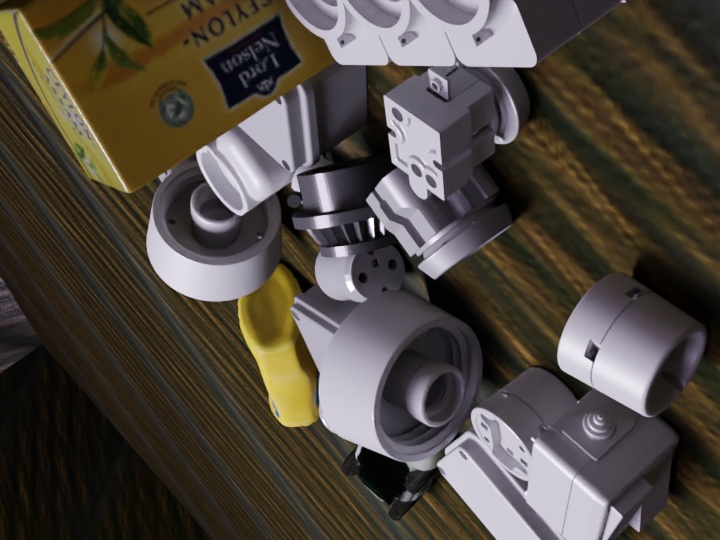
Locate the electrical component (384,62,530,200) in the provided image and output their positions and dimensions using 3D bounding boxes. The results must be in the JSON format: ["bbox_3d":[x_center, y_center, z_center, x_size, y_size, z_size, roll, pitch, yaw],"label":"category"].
[{"bbox_3d":[0.046,-0.071,0.504,0.048,0.055,0.066,40,156,32],"label":"electrical component"}]

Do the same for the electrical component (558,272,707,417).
[{"bbox_3d":[0.128,0.036,0.503,0.047,0.055,0.055,34,153,34],"label":"electrical component"}]

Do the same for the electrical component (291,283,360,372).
[{"bbox_3d":[0.013,0.066,0.801,0.109,0.056,0.108,29,149,48],"label":"electrical component"}]

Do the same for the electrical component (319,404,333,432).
[{"bbox_3d":[-0.005,0.121,0.951,0.048,0.048,0.062,56,153,-8],"label":"electrical component"}]

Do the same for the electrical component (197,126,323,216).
[{"bbox_3d":[-0.074,-0.077,0.750,0.053,0.059,0.095,55,160,-6],"label":"electrical component"}]

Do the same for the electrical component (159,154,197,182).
[{"bbox_3d":[-0.142,-0.067,0.939,0.077,0.044,0.079,50,160,8],"label":"electrical component"}]

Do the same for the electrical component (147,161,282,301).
[{"bbox_3d":[-0.112,-0.037,0.838,0.108,0.108,0.060,47,153,17],"label":"electrical component"}]

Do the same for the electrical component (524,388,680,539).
[{"bbox_3d":[0.136,0.110,0.597,0.061,0.062,0.096,42,157,29],"label":"electrical component"}]

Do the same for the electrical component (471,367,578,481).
[{"bbox_3d":[0.104,0.093,0.658,0.055,0.047,0.055,44,158,23],"label":"electrical component"}]

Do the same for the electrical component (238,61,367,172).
[{"bbox_3d":[-0.054,-0.122,0.635,0.113,0.057,0.078,43,158,25],"label":"electrical component"}]

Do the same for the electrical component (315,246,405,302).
[{"bbox_3d":[0.000,0.000,0.738,0.045,0.045,0.055,59,159,-16],"label":"electrical component"}]

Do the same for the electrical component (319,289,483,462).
[{"bbox_3d":[0.034,0.072,0.700,0.060,0.108,0.108,22,144,45],"label":"electrical component"}]

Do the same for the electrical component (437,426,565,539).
[{"bbox_3d":[0.112,0.147,0.716,0.113,0.057,0.078,50,160,9],"label":"electrical component"}]

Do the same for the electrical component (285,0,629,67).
[{"bbox_3d":[0.025,-0.134,0.438,0.150,0.062,0.089,18,140,57],"label":"electrical component"}]

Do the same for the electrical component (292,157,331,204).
[{"bbox_3d":[-0.019,-0.050,0.707,0.046,0.040,0.040,40,157,46],"label":"electrical component"}]

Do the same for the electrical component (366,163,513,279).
[{"bbox_3d":[0.044,-0.033,0.571,0.057,0.058,0.078,55,160,4],"label":"electrical component"}]
